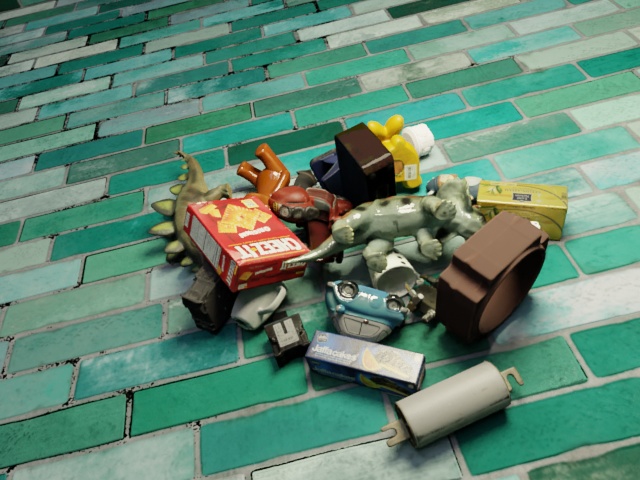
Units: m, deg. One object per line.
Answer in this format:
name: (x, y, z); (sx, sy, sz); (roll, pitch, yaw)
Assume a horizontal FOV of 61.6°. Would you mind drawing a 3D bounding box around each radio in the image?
radio: (0.100, -0.116, 1.126); (0.073, 0.229, 0.131); (-27, 50, -10)

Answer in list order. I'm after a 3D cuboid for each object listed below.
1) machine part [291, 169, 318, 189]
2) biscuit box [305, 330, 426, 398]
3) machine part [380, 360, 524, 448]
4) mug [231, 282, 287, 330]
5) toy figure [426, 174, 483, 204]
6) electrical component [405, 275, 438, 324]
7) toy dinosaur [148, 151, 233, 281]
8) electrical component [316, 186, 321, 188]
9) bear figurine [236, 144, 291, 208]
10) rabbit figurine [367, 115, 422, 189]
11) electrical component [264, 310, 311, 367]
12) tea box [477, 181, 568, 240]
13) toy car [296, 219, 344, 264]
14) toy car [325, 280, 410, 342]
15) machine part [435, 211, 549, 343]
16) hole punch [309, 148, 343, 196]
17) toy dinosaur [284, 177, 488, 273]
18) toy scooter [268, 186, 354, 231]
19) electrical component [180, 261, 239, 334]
machine part: (-0.038, -0.117, 1.271); (0.039, 0.084, 0.139); (-29, 30, 27)
biscuit box: (0.078, 0.215, 0.935); (0.203, 0.059, 0.063); (9, 50, 21)
machine part: (0.209, 0.259, 0.852); (0.243, 0.079, 0.079); (-23, 47, -7)
mug: (-0.116, 0.123, 1.048); (0.110, 0.080, 0.107); (5, 54, 45)
toy figure: (0.311, -0.117, 1.200); (0.155, 0.057, 0.064); (15, 13, 27)
electrical component: (0.201, 0.107, 1.001); (0.102, 0.045, 0.078); (-21, 45, -41)
toy dinosaur: (-0.290, -0.066, 1.250); (0.199, 0.104, 0.472); (-11, 47, 2)
electrical component: (0.010, -0.092, 1.235); (0.021, 0.094, 0.063); (-36, 84, 2)
bear figurine: (-0.141, -0.108, 1.244); (0.120, 0.132, 0.196); (-34, 24, 39)
rabbit figurine: (0.155, -0.206, 1.263); (0.122, 0.162, 0.173); (-15, 25, 0)
electrical component: (-0.064, 0.173, 1.016); (0.075, 0.047, 0.119); (-18, 48, -5)
tea box: (0.407, -0.061, 1.095); (0.170, 0.098, 0.068); (4, 48, 18)
toy car: (-0.002, -0.003, 1.141); (0.089, 0.053, 0.202); (4, 32, -10)
toy car: (0.078, 0.140, 0.989); (0.162, 0.109, 0.103); (17, 76, 7)
machine part: (0.297, 0.067, 0.926); (0.201, 0.201, 0.087); (-36, 52, -21)
hole punch: (0.051, -0.148, 1.238); (0.116, 0.142, 0.092); (-28, 45, 5)
toy dinosaur: (0.140, -0.031, 1.025); (0.405, 0.131, 0.192); (-5, 17, 9)
toy scooter: (-0.013, -0.061, 1.109); (0.184, 0.075, 0.135); (3, 23, -12)
electrical component: (-0.204, 0.102, 1.067); (0.058, 0.114, 0.134); (19, 56, 24)
